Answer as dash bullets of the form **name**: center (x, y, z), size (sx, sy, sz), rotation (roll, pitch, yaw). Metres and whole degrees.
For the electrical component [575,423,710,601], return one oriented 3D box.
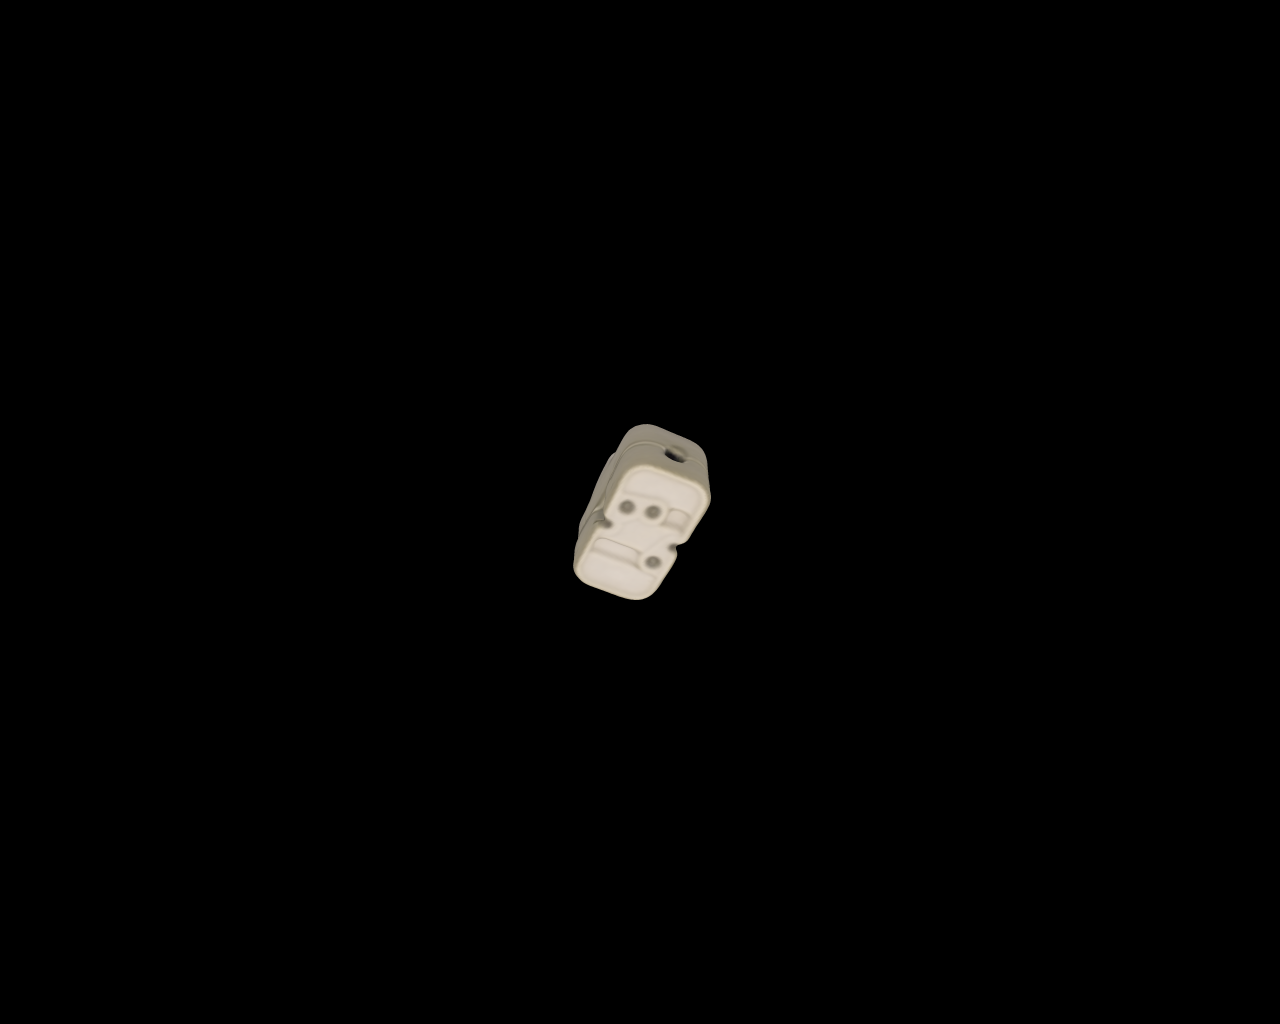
- **electrical component**: center (0.001, -0.003, 0.650), size (0.054, 0.095, 0.059), rotation (21, 32, -14)
